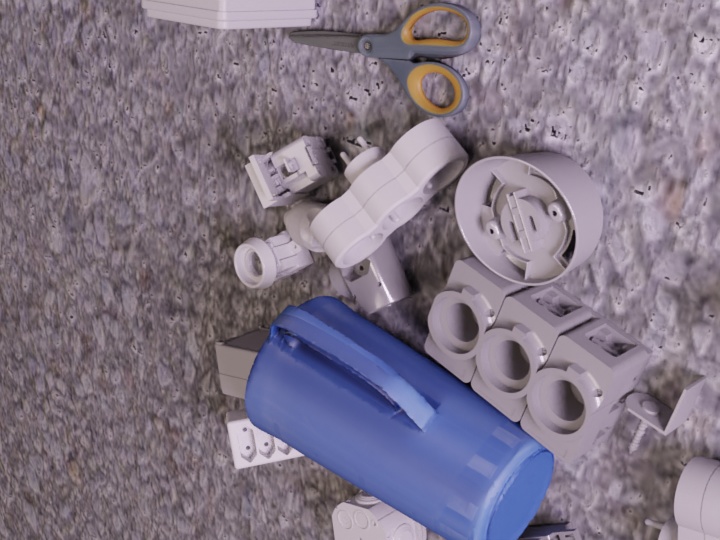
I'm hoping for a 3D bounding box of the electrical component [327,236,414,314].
[{"bbox_3d":[0.000,0.000,0.926,0.079,0.043,0.077,-28,83,46],"label":"electrical component"}]

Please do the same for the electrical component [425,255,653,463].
[{"bbox_3d":[0.127,0.061,0.809,0.150,0.062,0.089,38,127,30],"label":"electrical component"}]

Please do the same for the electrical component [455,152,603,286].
[{"bbox_3d":[0.123,-0.038,0.778,0.099,0.064,0.099,16,115,40],"label":"electrical component"}]

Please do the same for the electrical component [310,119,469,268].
[{"bbox_3d":[0.013,-0.072,0.855,0.138,0.052,0.073,-41,72,17],"label":"electrical component"}]

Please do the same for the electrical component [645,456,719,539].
[{"bbox_3d":[0.234,0.195,0.756,0.074,0.052,0.138,11,112,42],"label":"electrical component"}]

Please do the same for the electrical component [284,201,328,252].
[{"bbox_3d":[-0.045,-0.041,0.958,0.062,0.043,0.043,20,118,54],"label":"electrical component"}]

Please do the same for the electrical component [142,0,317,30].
[{"bbox_3d":[-0.110,-0.238,0.907,0.109,0.109,0.056,19,114,39],"label":"electrical component"}]

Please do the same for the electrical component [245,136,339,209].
[{"bbox_3d":[-0.057,-0.086,0.936,0.064,0.081,0.042,-26,85,23],"label":"electrical component"}]

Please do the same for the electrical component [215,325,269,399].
[{"bbox_3d":[-0.093,0.094,1.035,0.096,0.062,0.061,7,108,43],"label":"electrical component"}]

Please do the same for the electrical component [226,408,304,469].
[{"bbox_3d":[-0.086,0.152,1.046,0.075,0.083,0.047,-133,33,-78],"label":"electrical component"}]

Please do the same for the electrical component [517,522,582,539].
[{"bbox_3d":[0.140,0.233,0.854,0.081,0.064,0.042,-21,90,46],"label":"electrical component"}]

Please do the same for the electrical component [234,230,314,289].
[{"bbox_3d":[-0.082,-0.010,0.994,0.066,0.055,0.048,-28,84,45],"label":"electrical component"}]

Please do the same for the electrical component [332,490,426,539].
[{"bbox_3d":[0.017,0.237,0.984,0.080,0.051,0.080,16,115,40],"label":"electrical component"}]
